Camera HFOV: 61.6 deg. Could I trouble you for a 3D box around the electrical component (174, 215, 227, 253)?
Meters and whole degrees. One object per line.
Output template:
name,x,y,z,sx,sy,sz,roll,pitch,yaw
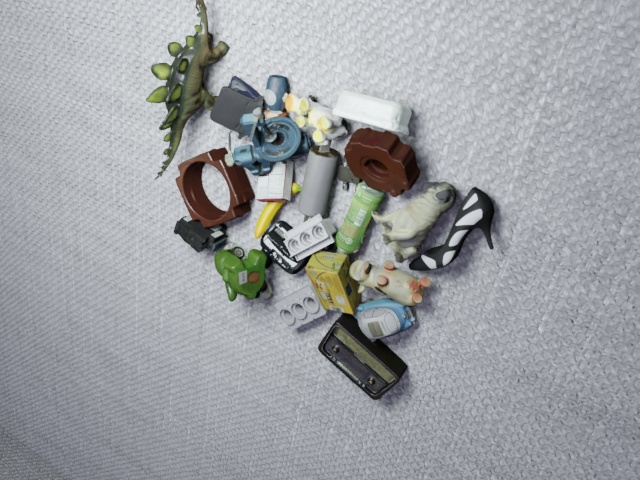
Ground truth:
electrical component,-0.344,-0.022,1.585,0.134,0.115,0.058,36,127,16

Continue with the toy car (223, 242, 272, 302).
toy car,-0.220,0.096,1.598,0.201,0.056,0.073,54,133,2

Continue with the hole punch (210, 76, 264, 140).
hole punch,-0.210,-0.347,1.394,0.116,0.092,0.142,26,124,-15

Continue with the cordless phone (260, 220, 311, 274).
cordless phone,-0.113,0.049,1.509,0.147,0.089,0.184,43,137,9

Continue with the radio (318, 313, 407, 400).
radio,0.112,0.320,1.477,0.230,0.073,0.131,41,126,10

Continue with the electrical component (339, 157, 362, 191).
electrical component,0.078,-0.163,1.322,0.063,0.021,0.093,15,121,26

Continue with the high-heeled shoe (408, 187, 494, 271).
high-heeled shoe,0.286,-0.019,1.228,0.249,0.086,0.145,-21,89,36

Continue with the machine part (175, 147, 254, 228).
machine part,-0.297,-0.148,1.522,0.202,0.087,0.200,-15,102,37

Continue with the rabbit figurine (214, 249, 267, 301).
rabbit figurine,-0.229,0.087,1.510,0.170,0.121,0.158,25,133,46

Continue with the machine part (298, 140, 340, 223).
machine part,-0.004,-0.146,1.348,0.079,0.079,0.243,25,120,20

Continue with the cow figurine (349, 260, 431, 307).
cow figurine,0.166,0.104,1.336,0.195,0.085,0.127,24,158,8

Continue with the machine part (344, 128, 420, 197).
machine part,0.137,-0.173,1.209,0.179,0.056,0.179,29,158,13

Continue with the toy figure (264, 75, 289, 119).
toy figure,-0.110,-0.333,1.348,0.064,0.058,0.154,-130,38,-54

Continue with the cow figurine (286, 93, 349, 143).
cow figurine,-0.006,-0.300,1.284,0.167,0.098,0.068,47,132,30

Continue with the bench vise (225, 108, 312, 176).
bench vise,-0.141,-0.242,1.289,0.224,0.240,0.129,0,73,10

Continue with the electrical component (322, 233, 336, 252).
electrical component,-0.004,-0.006,1.426,0.102,0.045,0.078,38,126,13

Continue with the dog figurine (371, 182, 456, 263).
dog figurine,0.239,-0.039,1.246,0.191,0.172,0.121,-26,61,11

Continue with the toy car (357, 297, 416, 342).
toy car,0.159,0.211,1.385,0.162,0.103,0.109,-14,103,37

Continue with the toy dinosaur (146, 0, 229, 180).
toy dinosaur,-0.351,-0.379,1.386,0.105,0.198,0.470,27,120,23

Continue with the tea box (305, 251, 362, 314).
tea box,0.038,0.111,1.399,0.098,0.068,0.169,8,139,28
